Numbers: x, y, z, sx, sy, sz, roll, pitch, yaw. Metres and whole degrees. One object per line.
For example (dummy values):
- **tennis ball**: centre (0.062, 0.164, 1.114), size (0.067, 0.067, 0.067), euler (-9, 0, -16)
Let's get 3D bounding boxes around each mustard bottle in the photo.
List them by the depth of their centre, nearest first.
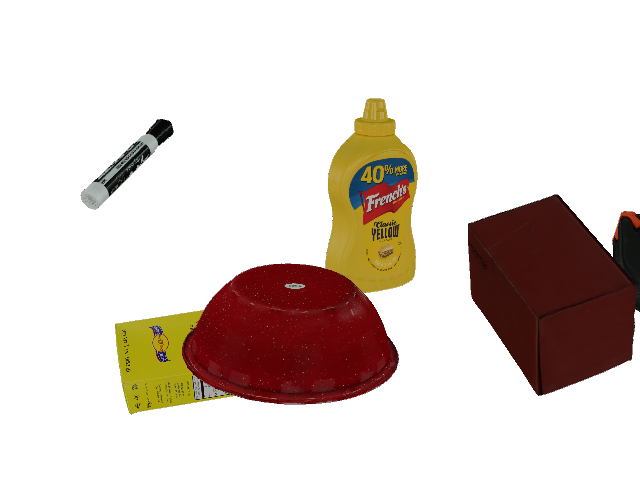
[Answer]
- **mustard bottle**: centre (0.053, -0.047, 1.074), size (0.096, 0.192, 0.058), euler (-8, 18, -29)

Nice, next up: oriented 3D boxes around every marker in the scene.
- **marker**: centre (-0.166, -0.069, 0.931), size (0.020, 0.020, 0.121), euler (0, 37, 35)

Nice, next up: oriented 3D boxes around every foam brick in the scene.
- **foam brick**: centre (0.110, 0.025, 0.516), size (0.051, 0.053, 0.078), euler (-17, 40, -9)

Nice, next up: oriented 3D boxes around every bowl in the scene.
- **bowl**: centre (-0.021, 0.058, 0.785), size (0.162, 0.055, 0.162), euler (3, 20, -1)

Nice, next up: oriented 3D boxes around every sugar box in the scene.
- **sugar box**: centre (-0.102, 0.106, 1.013), size (0.176, 0.048, 0.093), euler (-11, 36, -9)

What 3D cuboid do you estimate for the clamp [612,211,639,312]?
- **clamp**: centre (0.260, 0.043, 0.711), size (0.120, 0.039, 0.171), euler (-2, 45, -19)
